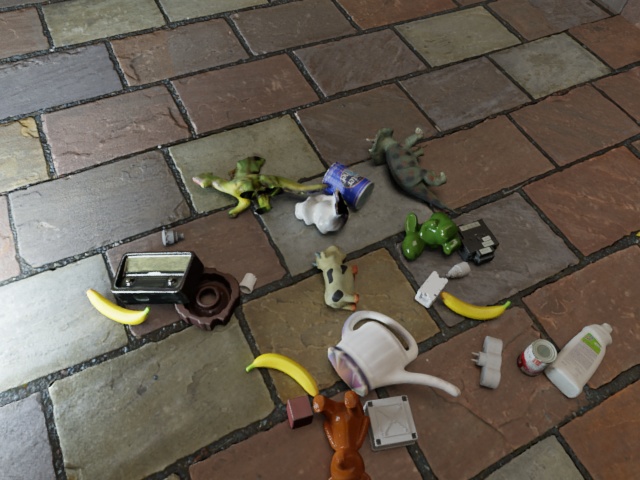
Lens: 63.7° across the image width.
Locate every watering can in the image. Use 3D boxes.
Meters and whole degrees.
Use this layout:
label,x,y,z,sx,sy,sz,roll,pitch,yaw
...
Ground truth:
label,x,y,z,sx,sy,sz,roll,pitch,yaw
watering can,0.168,0.317,1.318,0.226,0.101,0.353,-29,48,-23

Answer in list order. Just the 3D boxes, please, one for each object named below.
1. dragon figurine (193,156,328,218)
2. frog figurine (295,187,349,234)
label,x,y,z,sx,sy,sz,roll,pitch,yaw
dragon figurine,-0.200,-0.202,1.673,0.411,0.119,0.248,-10,49,-14
frog figurine,0.005,-0.082,1.620,0.158,0.121,0.140,-20,61,24
